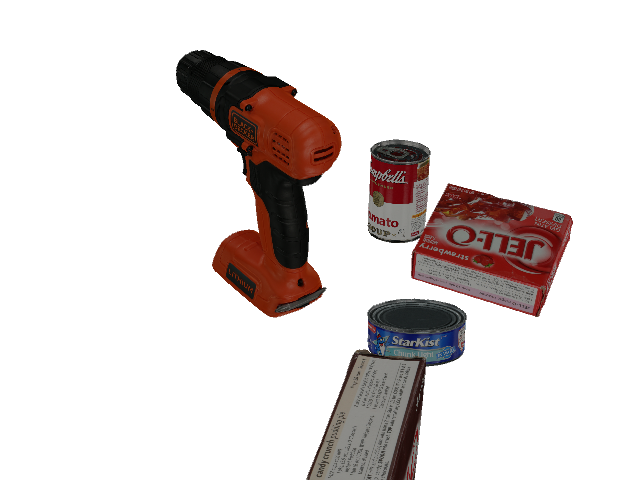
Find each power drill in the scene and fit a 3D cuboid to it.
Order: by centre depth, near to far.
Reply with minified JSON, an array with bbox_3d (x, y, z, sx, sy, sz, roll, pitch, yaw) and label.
[{"bbox_3d":[-0.055,-0.046,0.854,0.057,0.188,0.185,-23,40,-29],"label":"power drill"}]

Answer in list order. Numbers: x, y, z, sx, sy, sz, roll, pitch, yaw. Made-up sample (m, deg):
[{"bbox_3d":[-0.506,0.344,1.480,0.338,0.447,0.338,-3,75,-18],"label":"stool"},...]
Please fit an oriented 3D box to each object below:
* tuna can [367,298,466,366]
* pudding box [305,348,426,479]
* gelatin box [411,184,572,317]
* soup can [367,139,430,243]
[{"bbox_3d":[0.083,0.080,0.927,0.086,0.034,0.086,0,15,0],"label":"tuna can"},{"bbox_3d":[0.020,0.113,0.470,0.039,0.090,0.113,8,24,8],"label":"pudding box"},{"bbox_3d":[0.113,0.004,0.703,0.089,0.030,0.073,16,47,17],"label":"gelatin box"},{"bbox_3d":[0.089,-0.057,1.227,0.068,0.102,0.068,1,27,-1],"label":"soup can"}]
